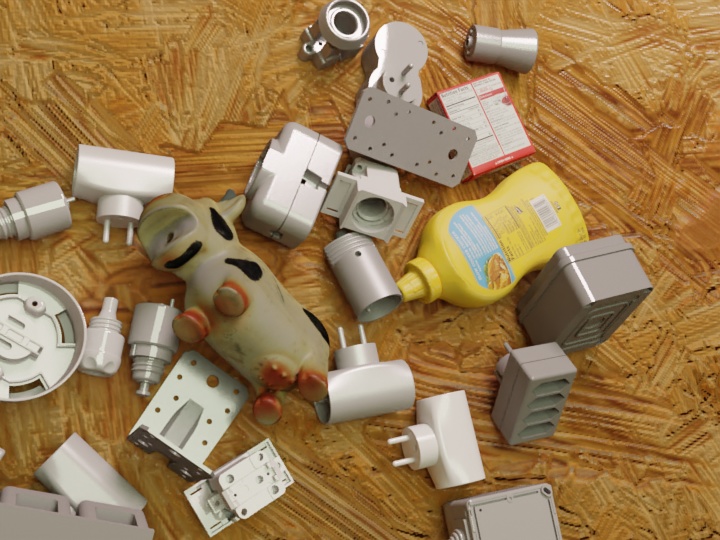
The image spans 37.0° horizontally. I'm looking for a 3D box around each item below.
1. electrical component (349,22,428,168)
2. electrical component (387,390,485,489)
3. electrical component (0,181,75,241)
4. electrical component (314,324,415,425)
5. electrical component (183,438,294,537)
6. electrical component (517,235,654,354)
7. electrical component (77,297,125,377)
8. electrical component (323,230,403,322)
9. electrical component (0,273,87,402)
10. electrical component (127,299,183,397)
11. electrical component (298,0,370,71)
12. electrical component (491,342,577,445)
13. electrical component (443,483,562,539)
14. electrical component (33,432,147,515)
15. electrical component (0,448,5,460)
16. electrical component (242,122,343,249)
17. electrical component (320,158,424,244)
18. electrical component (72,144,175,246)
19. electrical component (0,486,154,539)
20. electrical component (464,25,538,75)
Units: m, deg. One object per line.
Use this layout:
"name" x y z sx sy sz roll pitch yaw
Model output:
"electrical component" 0.032 -0.162 0.971 0.052 0.074 0.138 14 72 -17
"electrical component" 0.061 0.148 0.918 0.079 0.044 0.077 -9 80 -22
"electrical component" -0.265 -0.042 0.847 0.078 0.040 0.040 -21 84 -24
"electrical component" -0.001 0.085 0.911 0.077 0.044 0.079 -8 79 -22
"electrical component" -0.092 0.169 0.845 0.081 0.064 0.042 -31 88 -24
"electrical component" 0.198 0.025 0.961 0.078 0.113 0.057 -12 63 -23
"electrical component" -0.203 0.052 0.850 0.035 0.035 0.061 14 69 -17
"electrical component" 0.000 0.000 0.932 0.043 0.043 0.081 -17 65 -24
"electrical component" -0.260 0.053 0.811 0.099 0.064 0.099 5 75 -19
"electrical component" -0.166 0.062 0.858 0.040 0.040 0.078 14 72 -17
"electrical component" -0.020 -0.215 0.975 0.066 0.055 0.048 -27 87 -24
"electrical component" 0.144 0.097 0.952 0.047 0.083 0.075 -8 41 -22
"electrical component" 0.114 0.220 0.910 0.096 0.061 0.061 -7 79 -22
"electrical component" -0.215 0.177 0.807 0.077 0.044 0.079 45 66 -5
"electrical component" -0.302 0.161 0.744 0.056 0.109 0.108 34 67 -12
"electrical component" -0.062 -0.075 0.924 0.059 0.054 0.095 25 68 -13
"electrical component" 0.010 -0.063 0.942 0.081 0.042 0.063 18 35 -16
"electrical component" -0.194 -0.058 0.875 0.077 0.044 0.079 7 74 -19
"electrical component" -0.222 0.255 0.753 0.105 0.060 0.186 15 89 -17
"electrical component" 0.134 -0.216 1.042 0.065 0.044 0.044 6 74 -14
